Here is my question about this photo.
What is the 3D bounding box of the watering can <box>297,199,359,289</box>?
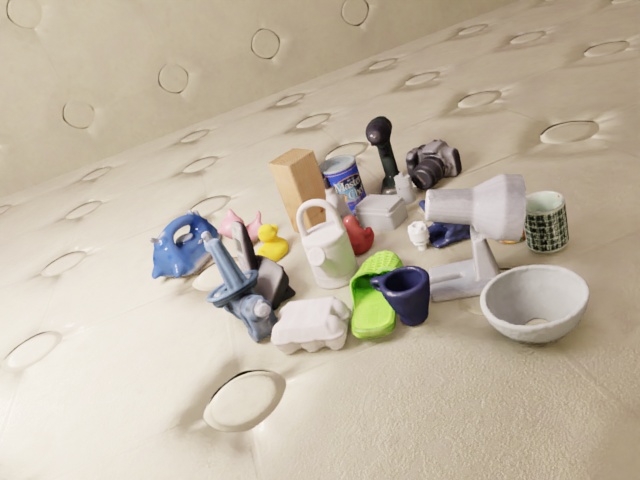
[{"bbox_3d":[0.013,0.004,1.220,0.101,0.194,0.172,-21,27,-2],"label":"watering can"}]

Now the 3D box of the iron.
[{"bbox_3d":[-0.360,-0.005,1.542,0.118,0.142,0.259,-4,31,27],"label":"iron"}]

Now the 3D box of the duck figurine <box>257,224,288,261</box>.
[{"bbox_3d":[-0.129,0.004,1.434,0.077,0.086,0.105,-1,33,32],"label":"duck figurine"}]

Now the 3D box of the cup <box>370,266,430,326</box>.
[{"bbox_3d":[0.151,0.108,1.047,0.117,0.095,0.092,2,34,36],"label":"cup"}]

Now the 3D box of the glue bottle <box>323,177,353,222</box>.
[{"bbox_3d":[0.039,-0.074,1.370,0.037,0.173,0.078,9,39,43],"label":"glue bottle"}]

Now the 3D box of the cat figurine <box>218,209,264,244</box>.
[{"bbox_3d":[-0.205,-0.033,1.516,0.128,0.118,0.067,-25,28,-10],"label":"cat figurine"}]

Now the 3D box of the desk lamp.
[{"bbox_3d":[0.281,-0.009,1.045,0.203,0.214,0.118,-12,28,14],"label":"desk lamp"}]

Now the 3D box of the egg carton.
[{"bbox_3d":[-0.015,0.162,1.085,0.150,0.069,0.107,-10,29,18],"label":"egg carton"}]

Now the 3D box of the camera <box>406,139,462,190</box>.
[{"bbox_3d":[0.283,-0.199,1.519,0.142,0.101,0.137,5,36,39],"label":"camera"}]

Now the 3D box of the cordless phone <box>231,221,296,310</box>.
[{"bbox_3d":[-0.139,0.053,1.240,0.094,0.185,0.147,-34,30,-25],"label":"cordless phone"}]

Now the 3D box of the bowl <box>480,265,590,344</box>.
[{"bbox_3d":[0.349,0.114,0.926,0.167,0.075,0.167,-15,27,9],"label":"bowl"}]

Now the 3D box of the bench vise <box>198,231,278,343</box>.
[{"bbox_3d":[-0.159,0.084,1.158,0.206,0.220,0.122,6,37,40],"label":"bench vise"}]

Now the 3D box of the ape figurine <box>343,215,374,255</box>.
[{"bbox_3d":[0.081,-0.017,1.326,0.077,0.092,0.076,-6,30,24],"label":"ape figurine"}]

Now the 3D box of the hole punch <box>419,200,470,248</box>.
[{"bbox_3d":[0.278,-0.050,1.258,0.101,0.091,0.108,-19,27,1],"label":"hole punch"}]

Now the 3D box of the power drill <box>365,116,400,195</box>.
[{"bbox_3d":[0.175,-0.232,1.532,0.075,0.209,0.229,-13,28,13],"label":"power drill"}]
